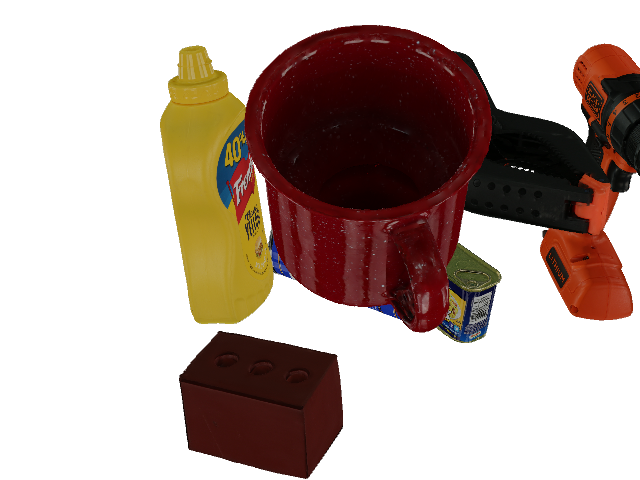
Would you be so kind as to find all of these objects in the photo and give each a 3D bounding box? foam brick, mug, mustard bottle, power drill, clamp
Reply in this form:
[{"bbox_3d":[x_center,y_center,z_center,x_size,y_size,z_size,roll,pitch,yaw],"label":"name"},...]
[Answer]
[{"bbox_3d":[-0.033,0.092,0.604,0.078,0.051,0.053,9,30,20],"label":"foam brick"},{"bbox_3d":[0.023,-0.016,0.427,0.093,0.117,0.081,-20,-30,-10],"label":"mug"},{"bbox_3d":[-0.076,-0.043,0.761,0.058,0.191,0.096,0,25,16],"label":"mustard bottle"},{"bbox_3d":[0.225,-0.034,0.811,0.057,0.188,0.184,2,34,-7],"label":"power drill"},{"bbox_3d":[0.080,-0.056,0.640,0.164,0.036,0.210,-20,36,-24],"label":"clamp"}]

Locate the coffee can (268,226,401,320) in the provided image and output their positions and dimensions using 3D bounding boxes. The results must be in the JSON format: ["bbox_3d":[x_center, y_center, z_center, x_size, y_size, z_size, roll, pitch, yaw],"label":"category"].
[{"bbox_3d":[0.037,0.006,0.978,0.140,0.103,0.102,20,7,20],"label":"coffee can"}]

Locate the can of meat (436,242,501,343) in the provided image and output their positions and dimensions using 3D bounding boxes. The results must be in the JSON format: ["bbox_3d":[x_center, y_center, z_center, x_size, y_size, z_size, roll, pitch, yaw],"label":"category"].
[{"bbox_3d":[0.156,0.060,1.247,0.057,0.084,0.102,-20,41,-33],"label":"can of meat"}]
